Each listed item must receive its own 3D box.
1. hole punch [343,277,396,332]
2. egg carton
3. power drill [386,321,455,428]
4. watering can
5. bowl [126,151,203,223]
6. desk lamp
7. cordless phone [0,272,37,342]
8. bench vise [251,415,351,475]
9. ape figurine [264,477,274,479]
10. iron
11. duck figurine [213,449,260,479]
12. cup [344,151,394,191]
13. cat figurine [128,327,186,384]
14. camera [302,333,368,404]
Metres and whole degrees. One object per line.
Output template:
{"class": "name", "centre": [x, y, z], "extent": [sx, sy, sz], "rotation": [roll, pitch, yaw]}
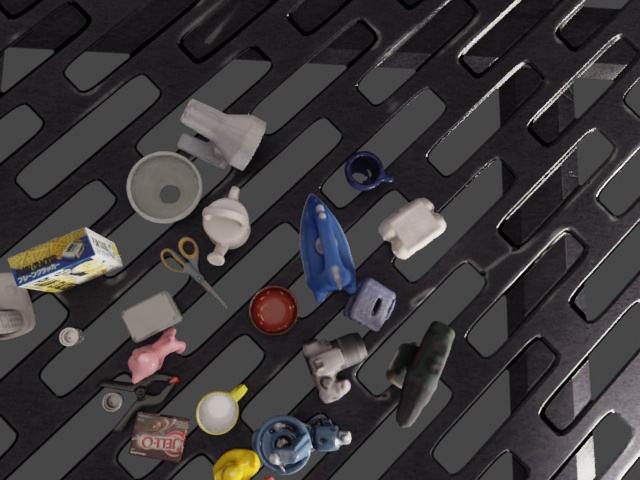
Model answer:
{"class": "hole punch", "centre": [0.119, 0.146, 1.312], "extent": [0.101, 0.091, 0.109], "rotation": [26, 80, -1]}
{"class": "egg carton", "centre": [0.218, -0.030, 1.359], "extent": [0.150, 0.069, 0.107], "rotation": [-36, 86, -9]}
{"class": "power drill", "centre": [0.209, 0.286, 1.242], "extent": [0.075, 0.208, 0.230], "rotation": [28, 80, -1]}
{"class": "watering can", "centre": [-0.205, -0.033, 1.254], "extent": [0.101, 0.194, 0.173], "rotation": [-8, 83, -6]}
{"class": "bowl", "centre": [-0.351, -0.114, 1.312], "extent": [0.167, 0.074, 0.167], "rotation": [1, 82, -5]}
{"class": "desk lamp", "centre": [-0.223, -0.231, 1.272], "extent": [0.203, 0.213, 0.118], "rotation": [24, 80, -2]}
{"class": "cordless phone", "centre": [-0.678, 0.138, 1.188], "extent": [0.094, 0.185, 0.147], "rotation": [-23, 84, -8]}
{"class": "bench vise", "centre": [-0.042, 0.415, 1.192], "extent": [0.207, 0.219, 0.121], "rotation": [-22, 84, -8]}
{"class": "ape figurine", "centre": [-0.106, 0.555, 1.231], "extent": [0.076, 0.092, 0.078], "rotation": [-11, 83, -7]}
{"class": "iron", "centre": [0.012, 0.005, 1.297], "extent": [0.118, 0.141, 0.258], "rotation": [-13, 83, -7]}
{"class": "duck figurine", "centre": [-0.182, 0.497, 1.235], "extent": [0.104, 0.086, 0.077], "rotation": [-17, 84, -8]}
{"class": "cup", "centre": [0.111, -0.151, 1.353], "extent": [0.118, 0.095, 0.092], "rotation": [15, 81, -3]}
{"class": "cat figurine", "centre": [-0.360, 0.248, 1.237], "extent": [0.128, 0.117, 0.067], "rotation": [-40, 87, -9]}
{"class": "camera", "centre": [0.042, 0.275, 1.281], "extent": [0.137, 0.100, 0.143], "rotation": [-22, 84, -8]}
